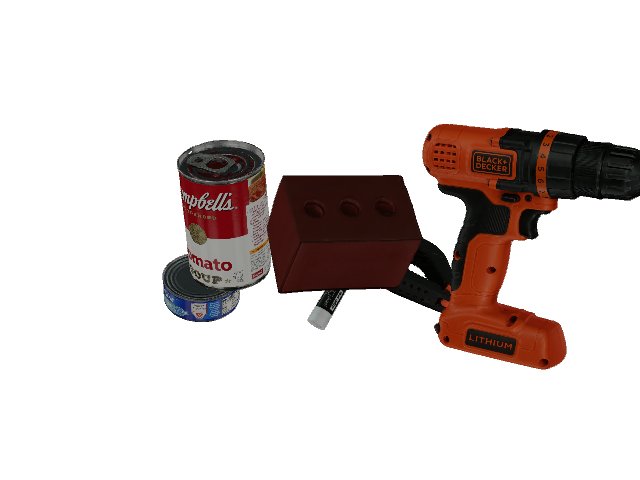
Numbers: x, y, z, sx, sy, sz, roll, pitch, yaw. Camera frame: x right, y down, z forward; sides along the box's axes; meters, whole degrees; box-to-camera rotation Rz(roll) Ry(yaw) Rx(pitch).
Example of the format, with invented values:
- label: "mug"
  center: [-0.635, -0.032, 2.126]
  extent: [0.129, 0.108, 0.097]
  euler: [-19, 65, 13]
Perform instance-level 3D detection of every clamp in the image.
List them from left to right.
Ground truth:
- label: "clamp"
  center: [0.069, 0.009, 1.207]
  extent: [0.164, 0.036, 0.210]
  euler: [-16, 50, -35]

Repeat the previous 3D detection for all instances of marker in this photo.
- label: "marker"
  center: [0.025, 0.030, 1.021]
  extent: [0.020, 0.121, 0.020]
  euler: [28, -18, 10]

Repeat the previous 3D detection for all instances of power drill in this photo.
- label: "power drill"
  center: [0.166, 0.003, 0.852]
  extent: [0.185, 0.188, 0.057]
  euler: [11, 17, 31]

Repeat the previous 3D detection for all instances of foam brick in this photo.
- label: "foam brick"
  center: [0.012, -0.004, 0.641]
  extent: [0.078, 0.053, 0.051]
  euler: [-2, -36, -17]

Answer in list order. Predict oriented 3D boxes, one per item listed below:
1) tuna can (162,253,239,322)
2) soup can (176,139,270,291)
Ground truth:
- label: "tuna can"
  center: [-0.131, 0.051, 1.177]
  extent: [0.086, 0.034, 0.086]
  euler: [2, 36, -2]
- label: "soup can"
  center: [-0.075, -0.020, 0.847]
  extent: [0.068, 0.102, 0.068]
  euler: [-1, 33, 1]
